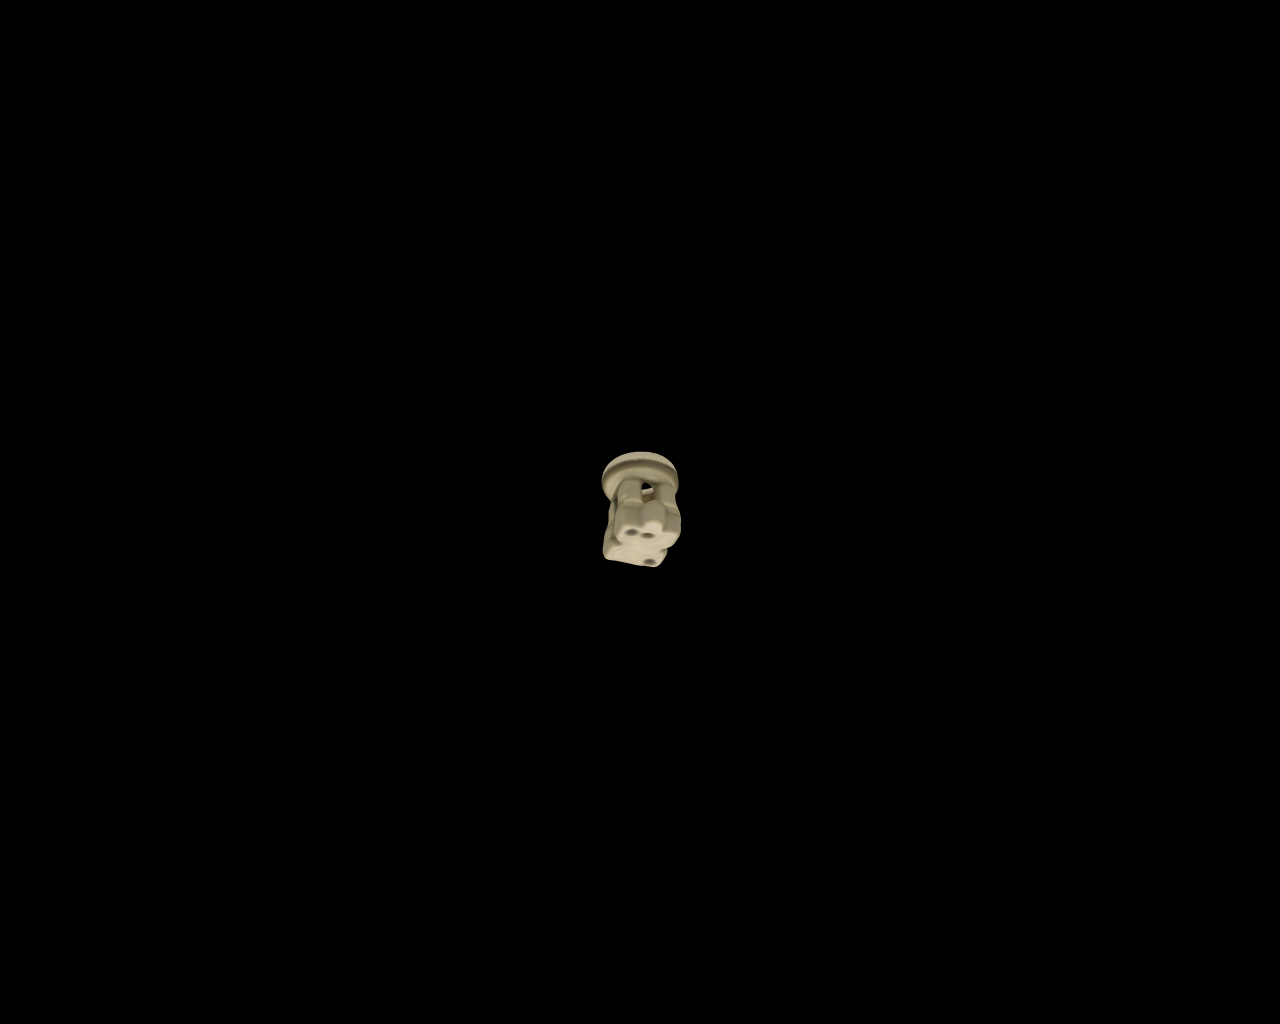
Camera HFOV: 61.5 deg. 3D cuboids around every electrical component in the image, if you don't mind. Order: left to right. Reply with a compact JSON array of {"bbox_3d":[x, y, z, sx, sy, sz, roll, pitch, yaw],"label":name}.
[{"bbox_3d":[0.001,-0.003,0.650,0.048,0.055,0.066,10,-34,-15],"label":"electrical component"}]
